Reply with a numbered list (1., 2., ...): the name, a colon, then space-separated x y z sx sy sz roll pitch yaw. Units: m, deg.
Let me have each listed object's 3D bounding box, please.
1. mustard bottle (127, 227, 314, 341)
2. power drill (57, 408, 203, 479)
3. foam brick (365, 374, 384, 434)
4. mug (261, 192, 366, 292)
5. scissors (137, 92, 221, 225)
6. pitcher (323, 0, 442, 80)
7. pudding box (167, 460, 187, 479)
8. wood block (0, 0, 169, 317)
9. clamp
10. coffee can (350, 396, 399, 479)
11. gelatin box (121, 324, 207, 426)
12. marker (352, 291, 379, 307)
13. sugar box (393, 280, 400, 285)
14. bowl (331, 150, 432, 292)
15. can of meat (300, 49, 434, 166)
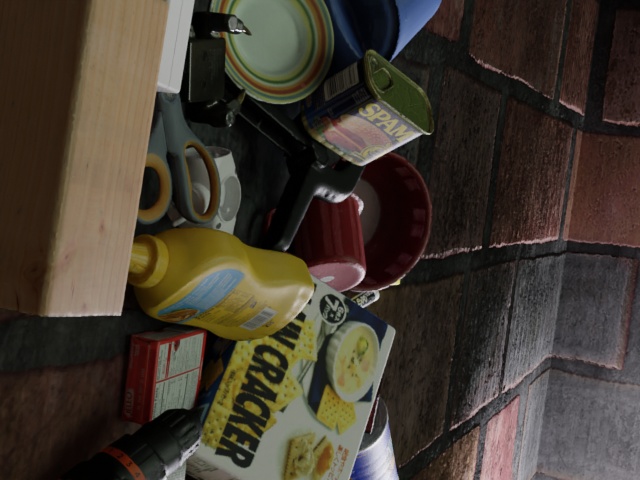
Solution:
1. mustard bottle: -0.095 0.033 0.874 0.191 0.096 0.058 22 41 -52
2. power drill: -0.140 0.244 0.816 0.184 0.057 0.187 -35 118 -37
3. foam brick: 0.028 0.177 1.209 0.053 0.078 0.051 -67 167 -63
4. mug: -0.007 0.001 1.075 0.117 0.093 0.081 15 55 -35
5. scissors: -0.133 -0.100 0.830 0.096 0.016 0.202 -29 110 -32
6. pitcher: 0.048 -0.237 1.104 0.145 0.149 0.242 50 30 -4
7. pudding box: -0.153 0.237 0.887 0.090 0.039 0.113 4 92 -67
8. wood block: -0.167 -0.061 0.669 0.090 0.091 0.206 9 89 -68
9. clamp: -0.013 -0.068 1.004 0.209 0.036 0.164 -2 76 -55
10. coffee can: 0.038 0.257 1.285 0.140 0.103 0.102 78 29 -42
11. gelatin box: -0.132 0.113 0.905 0.089 0.030 0.073 -9 108 -68
12. marker: 0.046 0.081 1.352 0.121 0.020 0.020 -22 118 -65
13. sugar box: 0.060 0.011 1.325 0.176 0.048 0.093 -1 99 -69
14. bowl: 0.044 -0.025 1.198 0.161 0.055 0.162 -5 102 -27
15. can of meat: 0.043 -0.120 1.002 0.102 0.084 0.057 29 45 -43
